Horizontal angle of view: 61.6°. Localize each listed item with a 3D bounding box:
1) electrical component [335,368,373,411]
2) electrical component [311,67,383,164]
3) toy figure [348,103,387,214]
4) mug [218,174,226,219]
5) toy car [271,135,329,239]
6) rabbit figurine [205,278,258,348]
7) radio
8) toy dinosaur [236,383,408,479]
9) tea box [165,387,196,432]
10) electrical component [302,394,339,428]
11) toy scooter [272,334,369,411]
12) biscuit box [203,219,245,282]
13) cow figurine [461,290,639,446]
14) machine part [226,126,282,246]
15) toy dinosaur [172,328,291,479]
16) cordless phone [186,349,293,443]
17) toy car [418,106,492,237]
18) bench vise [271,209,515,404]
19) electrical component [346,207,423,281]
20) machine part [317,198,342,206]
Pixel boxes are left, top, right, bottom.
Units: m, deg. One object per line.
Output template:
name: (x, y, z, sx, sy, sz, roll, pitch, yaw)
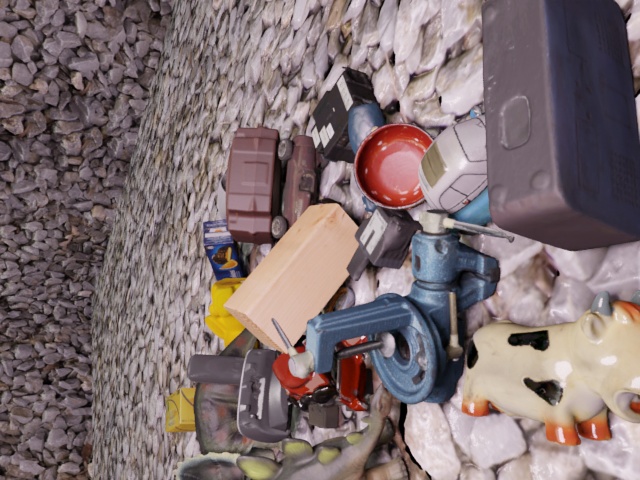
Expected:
electrical component: (0.055, 0.210, 0.763, 0.094, 0.021, 0.063, -21, 64, 51)
electrical component: (0.038, -0.193, 0.875, 0.134, 0.058, 0.115, -51, 38, 41)
toy figure: (0.076, -0.116, 0.772, 0.064, 0.058, 0.154, -26, -73, -79)
mug: (-0.198, -0.085, 1.248, 0.107, 0.081, 0.109, 120, 141, -51)
toy car: (-0.031, -0.083, 0.932, 0.053, 0.089, 0.202, -5, 78, 56)
rabbit figurine: (-0.175, 0.167, 1.097, 0.162, 0.122, 0.173, -3, 98, 54)
radio: (0.211, -0.112, 0.471, 0.073, 0.131, 0.229, -20, 65, 55)
toy dinosaur: (-0.037, 0.348, 0.713, 0.471, 0.198, 0.105, -62, 31, 27)
tea box: (-0.201, 0.327, 1.034, 0.098, 0.169, 0.068, -41, 46, 50)
electrical component: (-0.004, 0.251, 0.835, 0.102, 0.045, 0.078, -5, 76, 60)
toy scooter: (0.012, 0.182, 0.739, 0.184, 0.075, 0.135, -31, 51, 26)
biscuit box: (-0.198, 0.036, 1.134, 0.202, 0.063, 0.059, 88, 174, -59)
cow figurine: (0.212, 0.106, 0.465, 0.195, 0.085, 0.127, -8, 81, 60)
machine part: (-0.122, -0.098, 1.017, 0.201, 0.087, 0.201, 86, -173, -81)
toy dinosaur: (-0.156, 0.295, 0.944, 0.131, 0.192, 0.405, -38, 51, 48)
cordless phone: (-0.134, 0.249, 0.881, 0.088, 0.184, 0.146, 93, -179, -59)
toy car: (0.161, -0.078, 0.582, 0.161, 0.103, 0.109, -46, 43, 43)
bench vise: (0.079, 0.082, 0.562, 0.129, 0.240, 0.223, 41, 133, 52)
electrical component: (0.085, 0.006, 0.746, 0.119, 0.048, 0.075, -67, 32, 25)
machine part: (-0.002, -0.003, 0.892, 0.084, 0.039, 0.138, -81, 8, -79)
